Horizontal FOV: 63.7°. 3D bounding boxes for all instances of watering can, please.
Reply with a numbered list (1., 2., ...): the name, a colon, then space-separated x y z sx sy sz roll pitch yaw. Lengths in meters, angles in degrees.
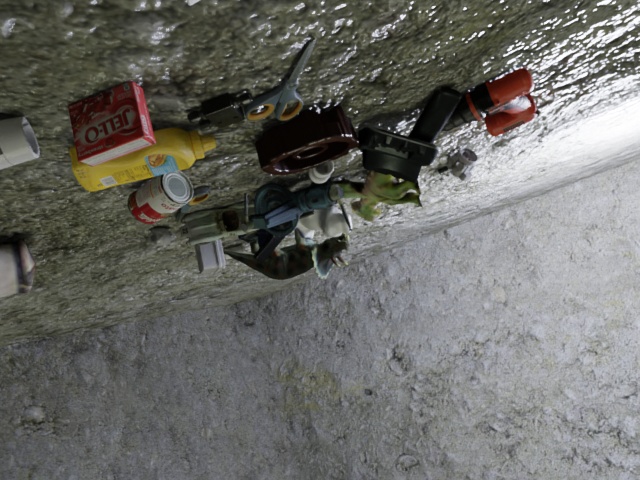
1. watering can: -0.686 0.080 1.009 0.225 0.105 0.343 -10 -12 -34

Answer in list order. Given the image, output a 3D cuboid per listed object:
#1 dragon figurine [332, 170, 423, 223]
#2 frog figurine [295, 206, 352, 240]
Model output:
1. dragon figurine: 0.110 -0.129 1.215 0.242 0.124 0.404 -11 -21 13
2. frog figurine: 0.004 -0.064 1.265 0.158 0.125 0.135 -12 -48 35
